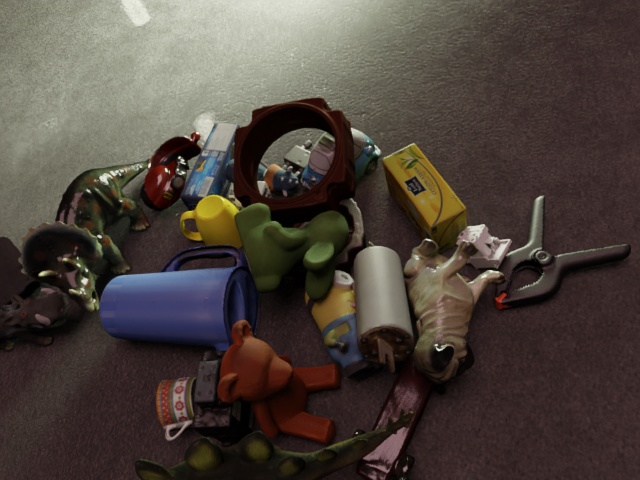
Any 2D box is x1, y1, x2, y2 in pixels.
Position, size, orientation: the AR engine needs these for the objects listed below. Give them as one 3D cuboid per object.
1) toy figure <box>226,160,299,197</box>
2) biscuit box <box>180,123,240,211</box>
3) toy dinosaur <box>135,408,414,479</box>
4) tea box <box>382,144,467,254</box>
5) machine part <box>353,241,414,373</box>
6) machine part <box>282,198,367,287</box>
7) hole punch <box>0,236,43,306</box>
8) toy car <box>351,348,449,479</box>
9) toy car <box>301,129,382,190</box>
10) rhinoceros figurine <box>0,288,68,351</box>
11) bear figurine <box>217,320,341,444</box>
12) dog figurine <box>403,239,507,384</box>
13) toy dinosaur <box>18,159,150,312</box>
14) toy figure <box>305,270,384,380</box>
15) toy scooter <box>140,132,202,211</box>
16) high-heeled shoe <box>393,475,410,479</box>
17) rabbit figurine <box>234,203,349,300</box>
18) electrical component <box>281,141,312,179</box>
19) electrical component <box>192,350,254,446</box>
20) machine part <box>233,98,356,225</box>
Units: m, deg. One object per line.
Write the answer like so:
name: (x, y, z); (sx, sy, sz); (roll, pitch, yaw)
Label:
toy figure: (-0.108, -0.124, 1.048); (0.155, 0.064, 0.058); (14, 26, 18)
biscuit box: (-0.211, -0.143, 1.085); (0.059, 0.062, 0.203); (6, 59, 18)
toy dinosaur: (-0.101, 0.306, 0.672); (0.472, 0.198, 0.105); (-22, 57, 2)
tea box: (0.177, -0.069, 0.913); (0.068, 0.098, 0.170); (-26, 56, -2)
machine part: (0.089, 0.089, 0.777); (0.079, 0.079, 0.243); (-10, 37, 8)
machine part: (-0.002, -0.003, 0.941); (0.179, 0.056, 0.179); (-7, 54, 10)
hole punch: (-0.604, 0.071, 1.043); (0.142, 0.092, 0.116); (-41, 86, -17)
toy car: (0.112, 0.241, 0.747); (0.089, 0.053, 0.202); (21, 60, 19)
toy car: (0.032, -0.159, 1.009); (0.162, 0.102, 0.109); (-41, 55, -16)
rhinoceros figurine: (-0.526, 0.137, 0.952); (0.190, 0.112, 0.073); (-14, 52, 15)
bear figurine: (-0.053, 0.194, 0.735); (0.132, 0.195, 0.120); (0, 54, 13)
dog figurine: (0.159, 0.107, 0.784); (0.121, 0.172, 0.190); (37, 69, -14)
toy dinosaur: (-0.423, -0.049, 1.000); (0.131, 0.192, 0.405); (-3, 57, 10)
toy figure: (0.033, 0.128, 0.829); (0.089, 0.082, 0.180); (-20, 57, 2)
toy scooter: (-0.294, -0.150, 1.086); (0.135, 0.075, 0.184); (-29, 45, 27)
high-heeled shoe: (-0.008, 0.363, 0.679); (0.145, 0.086, 0.249); (35, 75, 32)
rabbit figurine: (-0.031, 0.006, 0.829); (0.170, 0.121, 0.159); (-19, 45, -9)
electrical component: (-0.037, -0.159, 1.075); (0.063, 0.021, 0.094); (28, 67, 29)
electrical component: (-0.138, 0.224, 0.775); (0.058, 0.134, 0.115); (-8, 53, 9)
machine part: (-0.044, -0.134, 0.920); (0.202, 0.087, 0.201); (-7, 71, 16)
